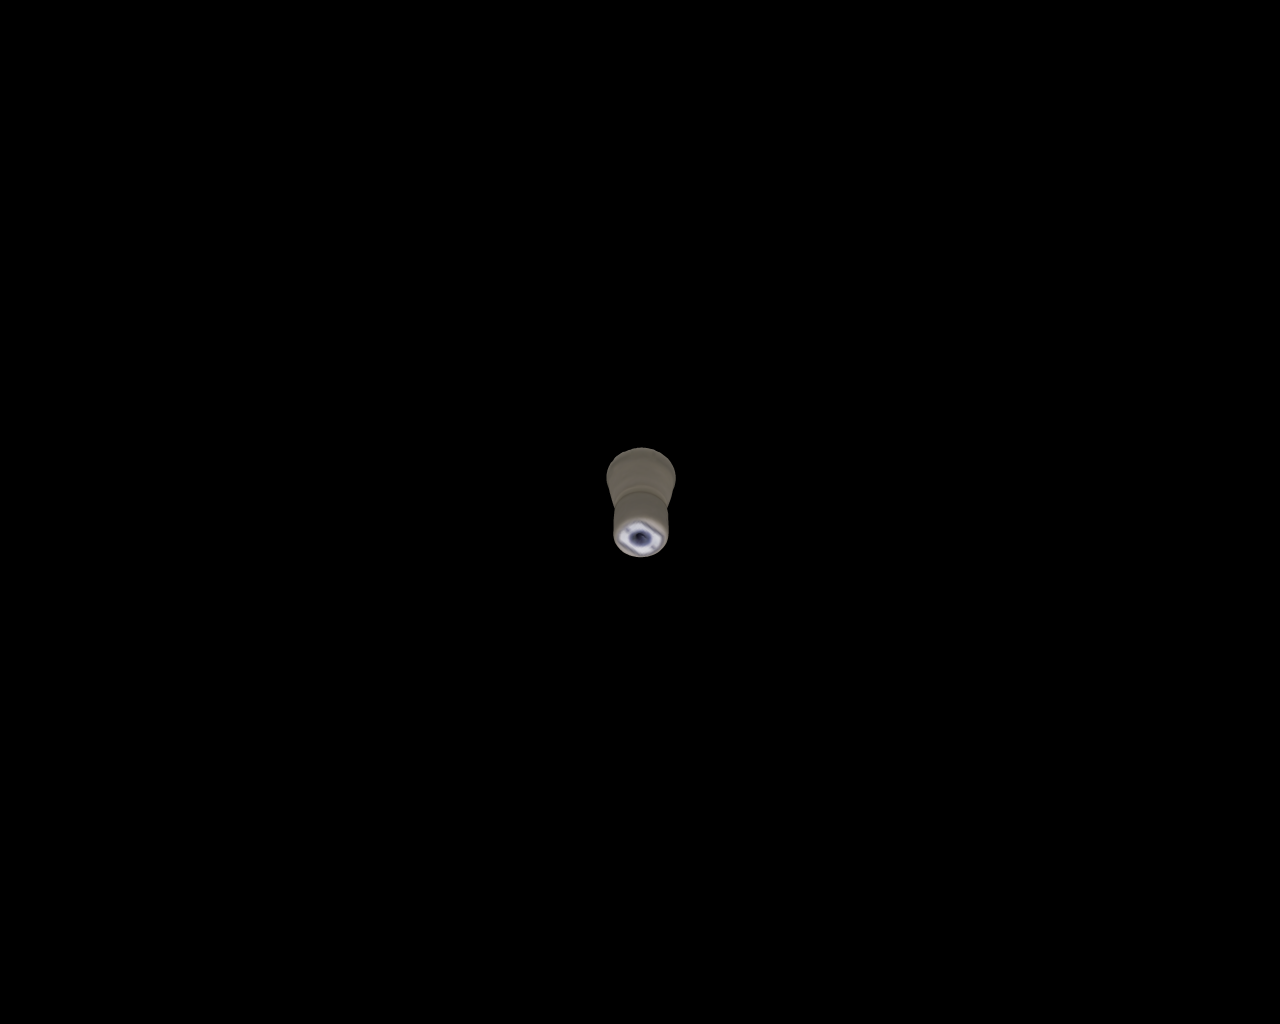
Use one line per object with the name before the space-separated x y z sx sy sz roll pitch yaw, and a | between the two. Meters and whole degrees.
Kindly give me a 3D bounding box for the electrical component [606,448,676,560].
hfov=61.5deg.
electrical component | 0.001 -0.003 0.650 0.044 0.044 0.065 0 39 0
